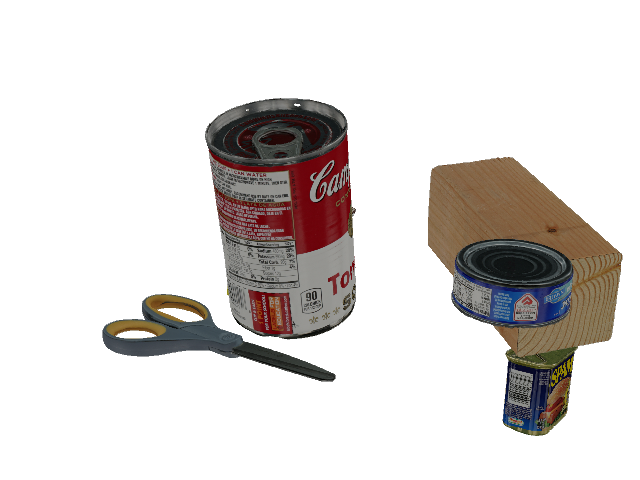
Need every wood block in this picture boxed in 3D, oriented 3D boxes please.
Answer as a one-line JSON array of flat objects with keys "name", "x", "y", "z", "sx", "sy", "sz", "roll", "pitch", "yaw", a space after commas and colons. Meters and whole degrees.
[{"name": "wood block", "x": 0.178, "y": 0.007, "z": 0.974, "sx": 0.090, "sy": 0.090, "sz": 0.206, "roll": -8, "pitch": 29, "yaw": -14}]

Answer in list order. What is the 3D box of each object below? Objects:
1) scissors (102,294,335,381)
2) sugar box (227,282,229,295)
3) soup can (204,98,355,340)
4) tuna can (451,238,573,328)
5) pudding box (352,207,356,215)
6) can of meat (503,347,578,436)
[{"name": "scissors", "x": -0.087, "y": 0.080, "z": 0.789, "sx": 0.096, "sy": 0.016, "sz": 0.202, "roll": -18, "pitch": 26, "yaw": -34}, {"name": "sugar box", "x": -0.041, "y": -0.033, "z": 1.025, "sx": 0.093, "sy": 0.176, "sz": 0.048, "roll": 3, "pitch": 16, "yaw": 8}, {"name": "soup can", "x": -0.018, "y": -0.010, "z": 0.530, "sx": 0.068, "sy": 0.102, "sz": 0.068, "roll": -3, "pitch": 31, "yaw": 2}, {"name": "tuna can", "x": 0.139, "y": 0.029, "z": 0.771, "sx": 0.086, "sy": 0.034, "sz": 0.086, "roll": 1, "pitch": 23, "yaw": -1}, {"name": "pudding box", "x": -0.013, "y": 0.001, "z": 1.285, "sx": 0.039, "sy": 0.090, "sz": 0.113, "roll": 37, "pitch": 33, "yaw": 11}, {"name": "can of meat", "x": 0.242, "y": 0.159, "z": 1.182, "sx": 0.058, "sy": 0.084, "sz": 0.101, "roll": 12, "pitch": 16, "yaw": 30}]
